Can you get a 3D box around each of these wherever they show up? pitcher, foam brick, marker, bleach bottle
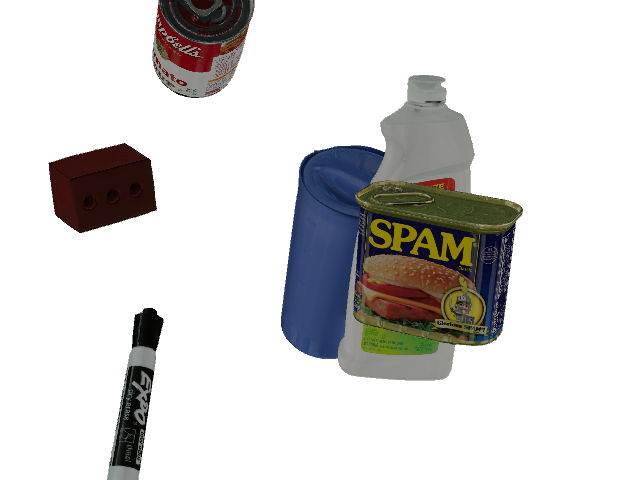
[{"bbox_3d":[0.028,0.027,1.224,0.145,0.243,0.149,16,39,5],"label":"pitcher"},{"bbox_3d":[-0.194,-0.048,0.950,0.078,0.053,0.051,-20,32,-29],"label":"foam brick"},{"bbox_3d":[-0.115,0.098,0.663,0.020,0.121,0.020,4,-28,2],"label":"marker"},{"bbox_3d":[0.071,-0.010,0.882,0.102,0.251,0.068,3,20,3],"label":"bleach bottle"}]

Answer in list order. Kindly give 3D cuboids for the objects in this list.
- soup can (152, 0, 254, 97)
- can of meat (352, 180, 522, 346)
[{"bbox_3d":[-0.090,-0.157,0.799,0.068,0.068,0.102,0,-15,-12],"label":"soup can"},{"bbox_3d":[0.071,0.014,0.679,0.102,0.084,0.057,12,22,23],"label":"can of meat"}]
